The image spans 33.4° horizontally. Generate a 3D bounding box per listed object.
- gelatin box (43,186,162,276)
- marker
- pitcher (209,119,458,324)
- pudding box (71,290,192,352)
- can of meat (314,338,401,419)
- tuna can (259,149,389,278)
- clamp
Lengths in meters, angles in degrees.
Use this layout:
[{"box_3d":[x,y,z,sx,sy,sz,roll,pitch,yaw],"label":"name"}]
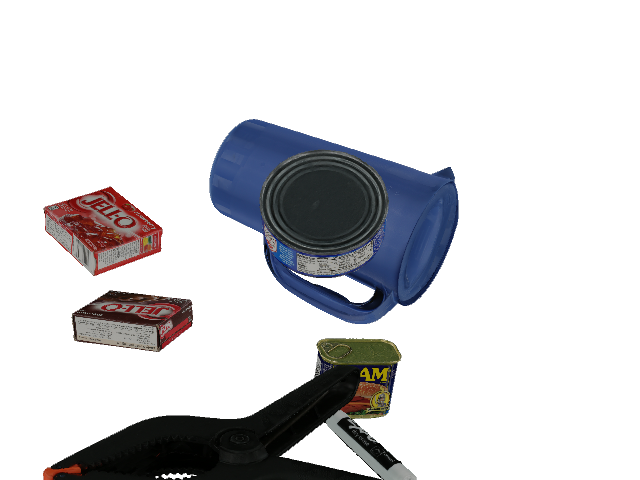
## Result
[{"box_3d":[-0.200,-0.011,0.979,0.073,0.030,0.089,-21,44,-37],"label":"gelatin box"},{"box_3d":[0.028,0.152,0.817,0.020,0.020,0.121,0,25,-39],"label":"marker"},{"box_3d":[0.006,-0.029,1.085,0.243,0.145,0.149,23,27,23],"label":"pitcher"},{"box_3d":[-0.218,0.093,1.241,0.114,0.039,0.090,3,15,18],"label":"pudding box"},{"box_3d":[0.042,0.171,1.314,0.102,0.084,0.057,2,23,-15],"label":"can of meat"},{"box_3d":[0.002,-0.018,0.718,0.086,0.086,0.034,0,-34,0],"label":"tuna can"},{"box_3d":[-0.042,0.117,0.578,0.209,0.036,0.165,-2,20,-13],"label":"clamp"}]
